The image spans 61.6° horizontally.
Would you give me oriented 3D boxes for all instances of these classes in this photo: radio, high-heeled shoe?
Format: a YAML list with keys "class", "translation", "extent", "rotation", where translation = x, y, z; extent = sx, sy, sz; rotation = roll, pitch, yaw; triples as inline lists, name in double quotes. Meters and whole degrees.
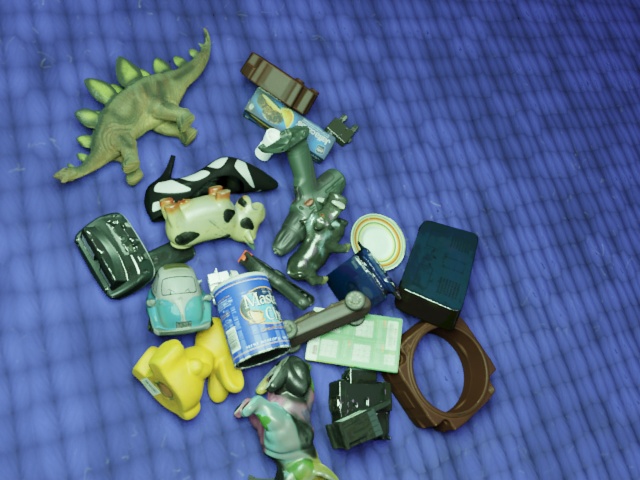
- class: "radio"
  translation: [0.246, 0.065, 1.126]
  extent: [0.131, 0.073, 0.230]
  rotation: [19, 46, 10]
- class: "high-heeled shoe"
  translation: [-0.208, -0.085, 1.044]
  extent: [0.249, 0.086, 0.145]
  rotation: [10, 69, -12]

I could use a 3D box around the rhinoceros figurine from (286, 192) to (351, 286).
- class: "rhinoceros figurine"
  translation: [-0.002, -0.003, 1.057]
  extent: [0.112, 0.073, 0.190]
  rotation: [33, 84, -34]

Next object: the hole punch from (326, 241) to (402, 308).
- class: "hole punch"
  translation: [0.081, 0.086, 1.081]
  extent: [0.092, 0.116, 0.142]
  rotation: [-32, 84, -20]

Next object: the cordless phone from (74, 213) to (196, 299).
- class: "cordless phone"
  translation: [-0.327, 0.009, 0.975]
  extent: [0.184, 0.089, 0.146]
  rotation: [-28, 83, -39]

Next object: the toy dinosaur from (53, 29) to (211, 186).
- class: "toy dinosaur"
  translation: [-0.335, -0.264, 1.047]
  extent: [0.198, 0.105, 0.471]
  rotation: [41, 58, 0]

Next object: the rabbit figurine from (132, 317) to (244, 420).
- class: "rabbit figurine"
  translation: [-0.203, 0.209, 0.925]
  extent: [0.162, 0.122, 0.173]
  rotation: [44, 43, -5]

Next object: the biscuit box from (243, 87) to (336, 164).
- class: "biscuit box"
  translation: [-0.065, -0.244, 1.160]
  extent: [0.202, 0.063, 0.059]
  rotation: [31, 82, -9]

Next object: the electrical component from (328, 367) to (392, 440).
- class: "electrical component"
  translation: [0.076, 0.312, 1.026]
  extent: [0.115, 0.058, 0.134]
  rotation: [7, 70, -21]

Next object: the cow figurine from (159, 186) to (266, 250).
- class: "cow figurine"
  translation: [-0.191, -0.034, 1.006]
  extent: [0.195, 0.086, 0.127]
  rotation: [-16, 115, -27]

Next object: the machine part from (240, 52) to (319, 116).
- class: "machine part"
  translation: [-0.084, -0.331, 1.138]
  extent: [0.179, 0.179, 0.056]
  rotation: [31, 104, -9]

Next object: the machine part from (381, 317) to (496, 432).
- class: "machine part"
  translation: [0.244, 0.266, 1.093]
  extent: [0.201, 0.087, 0.201]
  rotation: [-31, 84, -29]

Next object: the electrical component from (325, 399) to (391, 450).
- class: "electrical component"
  translation: [0.076, 0.325, 0.950]
  extent: [0.119, 0.075, 0.048]
  rotation: [-13, 77, -28]

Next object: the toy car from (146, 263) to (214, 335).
- class: "toy car"
  translation: [-0.242, 0.091, 0.918]
  extent: [0.109, 0.162, 0.102]
  rotation: [-1, 110, -20]

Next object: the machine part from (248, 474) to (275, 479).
- class: "machine part"
  translation: [-0.097, 0.475, 0.910]
  extent: [0.084, 0.039, 0.139]
  rotation: [16, 65, -21]

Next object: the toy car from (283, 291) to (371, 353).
- class: "toy car"
  translation: [0.001, 0.153, 1.014]
  extent: [0.202, 0.089, 0.053]
  rotation: [-21, 63, -7]

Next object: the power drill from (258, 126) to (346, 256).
- class: "power drill"
  translation: [-0.045, -0.109, 1.076]
  extent: [0.232, 0.086, 0.207]
  rotation: [-43, 120, -33]

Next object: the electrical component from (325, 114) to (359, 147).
- class: "electrical component"
  translation: [0.046, -0.246, 1.234]
  extent: [0.063, 0.021, 0.094]
  rotation: [42, 61, -4]

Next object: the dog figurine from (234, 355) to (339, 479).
- class: "dog figurine"
  translation: [-0.036, 0.336, 0.944]
  extent: [0.219, 0.108, 0.191]
  rotation: [47, 58, -2]
